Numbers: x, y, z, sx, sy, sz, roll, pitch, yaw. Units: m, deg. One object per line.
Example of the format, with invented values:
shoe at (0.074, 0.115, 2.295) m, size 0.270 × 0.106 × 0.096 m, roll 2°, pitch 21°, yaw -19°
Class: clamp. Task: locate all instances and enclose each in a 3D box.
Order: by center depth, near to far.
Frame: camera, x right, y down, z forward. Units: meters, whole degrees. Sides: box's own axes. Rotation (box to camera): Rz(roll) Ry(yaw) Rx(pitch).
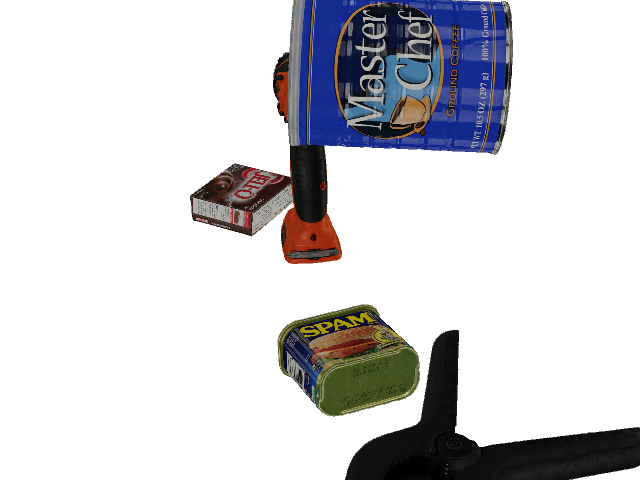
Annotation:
clamp at (0.078, 0.132, 0.663) m, size 0.209 × 0.036 × 0.165 m, roll -25°, pitch 38°, yaw -31°

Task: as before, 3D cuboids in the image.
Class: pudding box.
pudding box at (-0.096, -0.052, 1.332) m, size 0.090 × 0.039 × 0.113 m, roll 14°, pitch 33°, yaw 23°

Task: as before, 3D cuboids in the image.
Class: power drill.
power drill at (-0.017, -0.084, 1.043) m, size 0.057 × 0.188 × 0.184 m, roll -5°, pitch 22°, yaw -3°

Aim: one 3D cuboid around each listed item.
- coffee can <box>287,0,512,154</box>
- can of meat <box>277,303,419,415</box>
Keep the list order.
coffee can at (0.051, -0.112, 0.717) m, size 0.140 × 0.103 × 0.103 m, roll 3°, pitch 0°, yaw 1°
can of meat at (0.025, 0.105, 0.932) m, size 0.102 × 0.057 × 0.084 m, roll -12°, pitch 26°, yaw -21°
